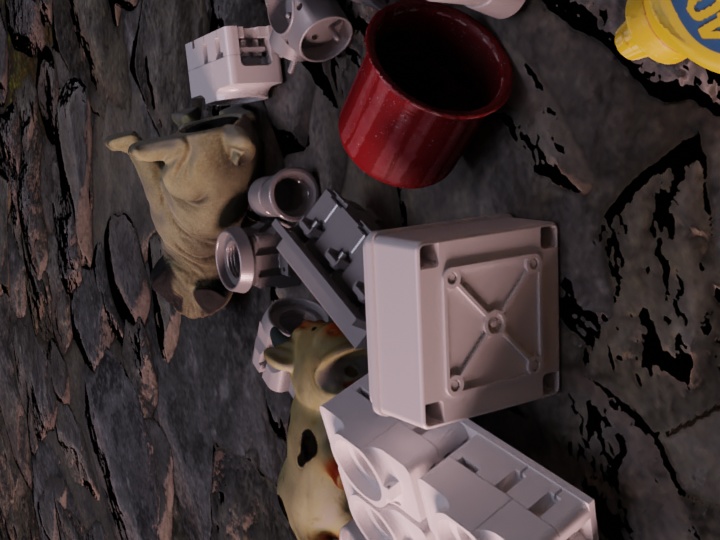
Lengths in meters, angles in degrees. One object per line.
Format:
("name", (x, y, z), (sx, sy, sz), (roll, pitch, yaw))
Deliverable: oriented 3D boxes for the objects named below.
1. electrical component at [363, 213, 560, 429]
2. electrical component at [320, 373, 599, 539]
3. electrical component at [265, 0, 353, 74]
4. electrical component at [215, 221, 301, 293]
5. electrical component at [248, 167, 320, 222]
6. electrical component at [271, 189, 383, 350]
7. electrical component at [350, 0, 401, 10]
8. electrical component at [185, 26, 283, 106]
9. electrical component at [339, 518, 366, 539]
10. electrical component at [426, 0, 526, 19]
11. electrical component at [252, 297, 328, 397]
("electrical component", (0.061, 0.027, 0.631), (0.056, 0.109, 0.108), (12, 107, 55))
("electrical component", (0.057, 0.149, 0.662), (0.186, 0.060, 0.105), (29, 143, 45))
("electrical component", (-0.046, -0.186, 0.818), (0.077, 0.044, 0.079), (62, 144, 30))
("electrical component", (-0.087, -0.011, 0.917), (0.078, 0.057, 0.058), (18, 113, 56))
("electrical component", (-0.066, -0.061, 0.887), (0.065, 0.044, 0.044), (3, 100, 63))
("electrical component", (0.000, 0.000, 0.762), (0.063, 0.079, 0.121), (-53, 47, 13))
("electrical component", (0.013, -0.199, 0.707), (0.047, 0.055, 0.055), (32, 124, 57))
("electrical component", (-0.108, -0.172, 0.917), (0.089, 0.050, 0.055), (0, 97, 59))
("electrical component", (0.021, 0.203, 0.780), (0.058, 0.057, 0.078), (-154, 54, -64))
("electrical component", (0.066, -0.167, 0.614), (0.044, 0.065, 0.044), (-6, 81, 44))
("electrical component", (-0.054, 0.059, 0.881), (0.078, 0.058, 0.057), (51, 141, 40))
